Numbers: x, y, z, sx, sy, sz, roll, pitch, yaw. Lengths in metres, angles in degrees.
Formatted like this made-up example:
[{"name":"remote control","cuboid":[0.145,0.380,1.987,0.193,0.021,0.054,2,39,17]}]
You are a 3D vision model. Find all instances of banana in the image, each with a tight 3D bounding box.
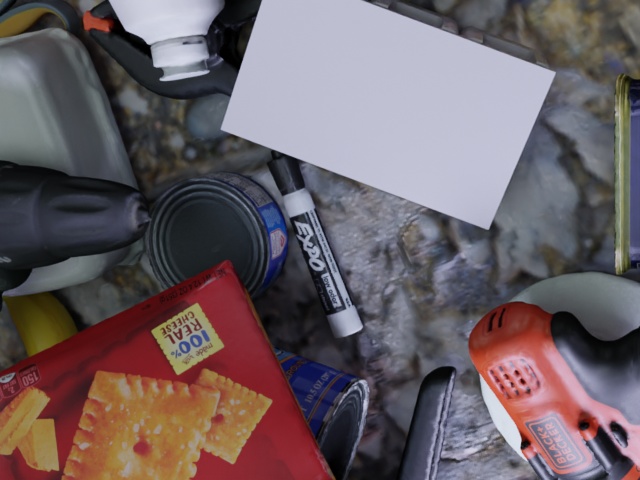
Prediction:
[{"name":"banana","cuboid":[-0.187,0.116,0.746,0.070,0.037,0.198,2,102,41]}]

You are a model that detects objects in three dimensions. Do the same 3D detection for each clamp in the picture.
[{"name":"clamp","cuboid":[0.070,0.197,0.654,0.164,0.036,0.210,43,116,7]},{"name":"clamp","cuboid":[-0.058,-0.109,0.635,0.172,0.039,0.120,3,98,20]}]

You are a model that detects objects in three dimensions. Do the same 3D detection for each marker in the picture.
[{"name":"marker","cuboid":[-0.004,0.001,0.648,0.020,0.020,0.121,-20,94,25]}]

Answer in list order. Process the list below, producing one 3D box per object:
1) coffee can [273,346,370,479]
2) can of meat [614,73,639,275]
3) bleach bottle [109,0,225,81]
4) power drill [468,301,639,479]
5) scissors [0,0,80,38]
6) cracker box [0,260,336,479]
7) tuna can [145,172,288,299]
[{"name":"coffee can","cuboid":[-0.054,0.109,0.649,0.140,0.102,0.103,18,109,18]},{"name":"can of meat","cuboid":[0.193,-0.034,0.537,0.084,0.057,0.102,1,103,20]},{"name":"bleach bottle","cuboid":[-0.092,-0.214,0.581,0.068,0.102,0.251,-7,96,32]},{"name":"power drill","cuboid":[0.192,0.086,0.532,0.188,0.057,0.184,-27,110,29]},{"name":"scissors","cuboid":[-0.250,-0.132,0.713,0.202,0.016,0.096,-14,114,25]},{"name":"cracker box","cuboid":[-0.073,0.141,0.542,0.164,0.072,0.214,-26,67,-2]},{"name":"tuna can","cuboid":[-0.064,0.001,0.665,0.086,0.033,0.086,5,104,21]}]
